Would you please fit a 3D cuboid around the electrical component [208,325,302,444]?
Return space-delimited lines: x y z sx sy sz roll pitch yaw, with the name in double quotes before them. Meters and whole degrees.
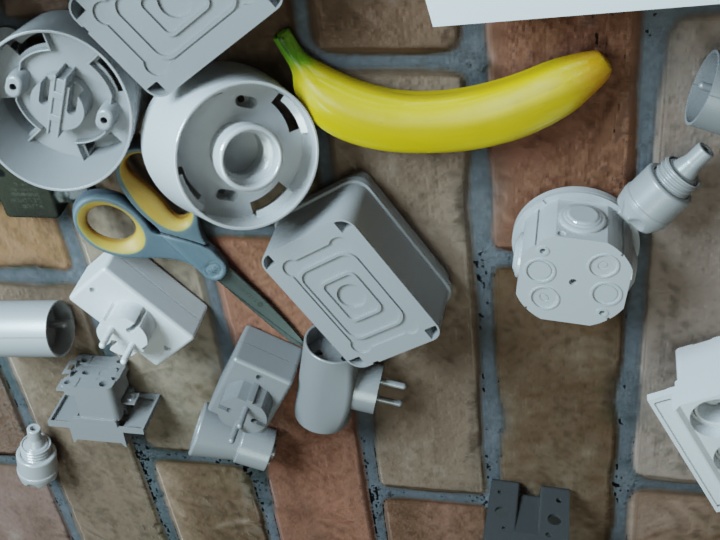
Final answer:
"electrical component" -0.082 0.094 0.796 0.047 0.076 0.065 25 130 -7

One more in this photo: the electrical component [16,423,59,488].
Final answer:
"electrical component" -0.278 0.157 0.923 0.035 0.035 0.061 12 128 4

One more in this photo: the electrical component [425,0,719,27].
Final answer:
"electrical component" 0.115 -0.183 0.507 0.186 0.060 0.105 3 131 30

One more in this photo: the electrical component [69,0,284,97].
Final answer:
"electrical component" -0.096 -0.162 0.601 0.113 0.057 0.078 -30 117 32

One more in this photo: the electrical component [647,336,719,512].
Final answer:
"electrical component" 0.258 0.107 0.733 0.079 0.063 0.121 -21 121 27

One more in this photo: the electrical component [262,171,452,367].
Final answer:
"electrical component" 0.000 0.000 0.712 0.078 0.057 0.113 -25 119 31

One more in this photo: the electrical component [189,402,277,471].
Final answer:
"electrical component" -0.099 0.136 0.859 0.065 0.044 0.044 18 131 -8

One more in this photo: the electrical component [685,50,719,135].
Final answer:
"electrical component" 0.227 -0.088 0.593 0.081 0.043 0.043 17 131 -1

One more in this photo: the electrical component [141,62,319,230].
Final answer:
"electrical component" -0.077 -0.074 0.653 0.099 0.064 0.099 -8 111 -22

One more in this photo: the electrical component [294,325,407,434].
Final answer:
"electrical component" -0.006 0.084 0.791 0.079 0.043 0.077 13 130 3

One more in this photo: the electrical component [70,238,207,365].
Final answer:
"electrical component" -0.164 0.035 0.768 0.083 0.075 0.047 41 126 -20

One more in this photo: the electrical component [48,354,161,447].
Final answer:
"electrical component" -0.206 0.102 0.856 0.081 0.042 0.063 3 128 10

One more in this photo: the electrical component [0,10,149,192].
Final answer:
"electrical component" -0.182 -0.106 0.663 0.099 0.064 0.099 7 130 8

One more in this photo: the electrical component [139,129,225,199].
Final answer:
"electrical component" -0.108 -0.068 0.692 0.078 0.040 0.040 39 127 -18

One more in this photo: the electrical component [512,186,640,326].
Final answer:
"electrical component" 0.135 -0.008 0.676 0.080 0.051 0.080 7 130 8

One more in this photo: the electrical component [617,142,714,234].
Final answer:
"electrical component" 0.184 -0.051 0.640 0.035 0.035 0.061 32 126 -13

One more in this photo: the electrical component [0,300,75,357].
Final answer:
"electrical component" -0.265 0.045 0.822 0.081 0.043 0.043 -1 128 15
